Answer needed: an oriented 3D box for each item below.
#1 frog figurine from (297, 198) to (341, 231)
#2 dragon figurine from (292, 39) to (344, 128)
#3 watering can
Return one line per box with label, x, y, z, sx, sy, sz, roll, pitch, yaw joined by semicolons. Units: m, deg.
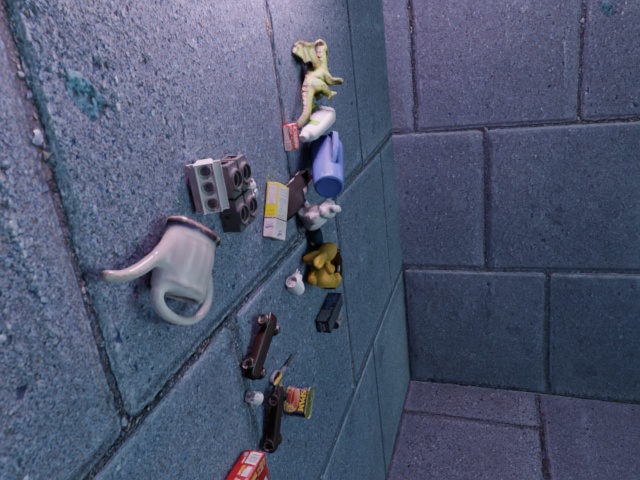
frog figurine;0.006;-0.095;1.890;0.138;0.159;0.122;-28;118;-68
dragon figurine;-0.042;-0.612;1.902;0.239;0.121;0.420;57;40;-27
watering can;-0.308;0.049;1.076;0.342;0.104;0.228;53;40;-60
